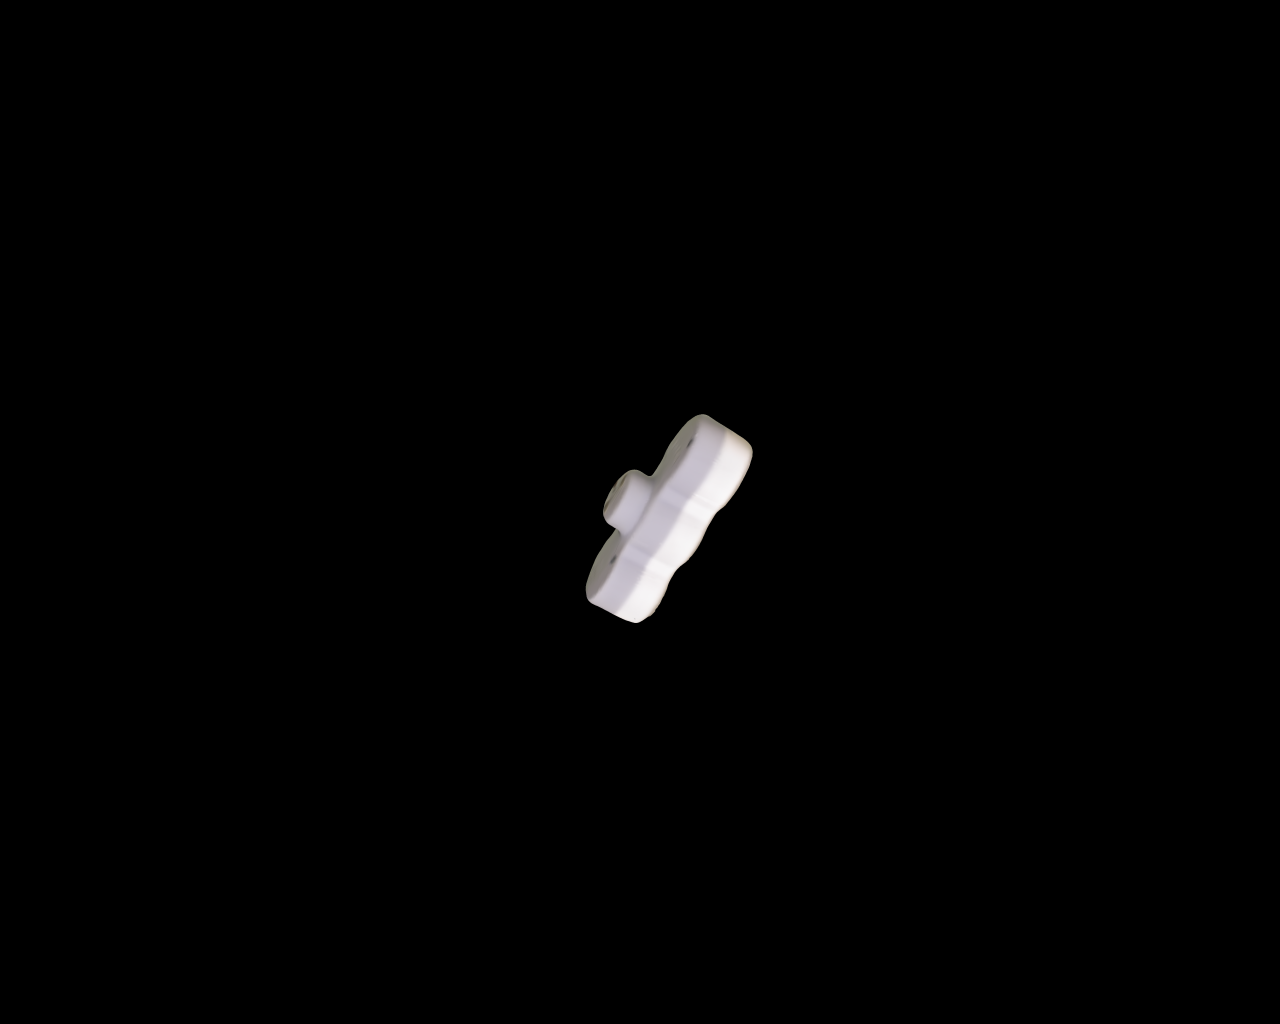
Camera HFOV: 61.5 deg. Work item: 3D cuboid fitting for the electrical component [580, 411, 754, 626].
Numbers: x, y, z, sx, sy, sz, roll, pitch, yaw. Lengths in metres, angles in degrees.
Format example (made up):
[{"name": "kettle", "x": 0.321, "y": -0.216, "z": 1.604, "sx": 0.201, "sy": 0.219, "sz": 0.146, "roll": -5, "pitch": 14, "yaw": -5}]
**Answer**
[{"name": "electrical component", "x": 0.001, "y": -0.003, "z": 0.650, "sx": 0.074, "sy": 0.138, "sz": 0.052, "roll": 30, "pitch": 20, "yaw": -12}]
